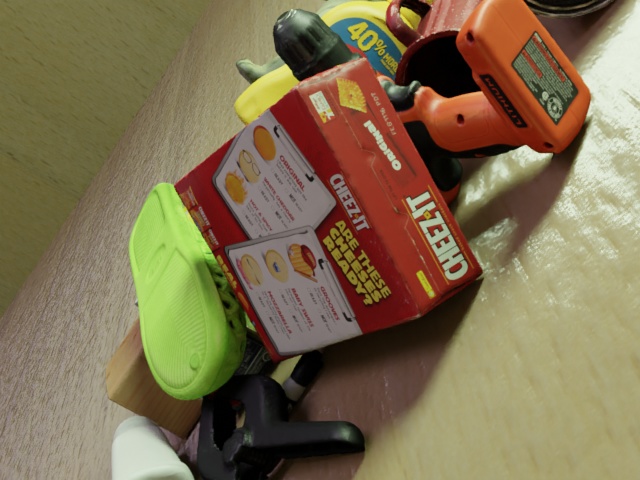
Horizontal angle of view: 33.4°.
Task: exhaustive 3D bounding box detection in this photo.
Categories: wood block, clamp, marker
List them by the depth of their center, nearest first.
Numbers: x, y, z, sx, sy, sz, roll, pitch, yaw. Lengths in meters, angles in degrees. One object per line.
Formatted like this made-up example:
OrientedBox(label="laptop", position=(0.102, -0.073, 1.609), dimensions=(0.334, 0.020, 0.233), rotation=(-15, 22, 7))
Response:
OrientedBox(label="clamp", position=(-0.043, 0.152, 0.780), dimensions=(0.165, 0.036, 0.210), rotation=(-52, 28, 14))
OrientedBox(label="marker", position=(-0.035, 0.137, 0.842), dimensions=(0.121, 0.020, 0.020), rotation=(-56, 17, 9))
OrientedBox(label="wood block", position=(-0.119, 0.077, 1.054), dimensions=(0.206, 0.090, 0.090), rotation=(-57, 17, 5))

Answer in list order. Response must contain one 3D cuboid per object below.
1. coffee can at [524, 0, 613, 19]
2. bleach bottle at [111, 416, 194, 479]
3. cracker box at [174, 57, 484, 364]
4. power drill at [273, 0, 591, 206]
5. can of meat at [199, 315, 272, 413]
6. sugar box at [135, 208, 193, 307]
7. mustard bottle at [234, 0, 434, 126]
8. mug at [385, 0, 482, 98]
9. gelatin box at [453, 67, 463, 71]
OrientedBox(label="coffee can", position=(0.170, -0.235, 0.768), dimensions=(0.103, 0.102, 0.140), rotation=(-48, 20, 30))
OrientedBox(label="bleach bottle", position=(-0.149, 0.202, 0.920), dimensions=(0.068, 0.102, 0.251), rotation=(-15, 11, -12))
OrientedBox(label="cracker box", position=(-0.002, -0.011, 0.756), dimensions=(0.072, 0.164, 0.214), rotation=(-30, 1, -32))
OrientedBox(label="power drill", position=(0.071, -0.102, 0.713), dimensions=(0.188, 0.184, 0.057), rotation=(-13, 36, 56))
OrientedBox(label="can of meat", position=(-0.078, 0.099, 0.964), dimensions=(0.084, 0.057, 0.102), rotation=(-57, 17, 11))
OrientedBox(label="sugar box", position=(-0.119, 0.014, 1.156), dimensions=(0.048, 0.093, 0.176), rotation=(-28, 35, 59))
OrientedBox(label="mustard bottle", position=(0.025, -0.145, 0.908), dimensions=(0.191, 0.096, 0.058), rotation=(-43, 13, 5))
OrientedBox(label="mug", position=(0.098, -0.141, 0.793), dimensions=(0.093, 0.117, 0.081), rotation=(-48, 14, 39))
OrientedBox(label="gelatin box", position=(0.101, -0.131, 0.902), dimensions=(0.073, 0.030, 0.089), rotation=(-53, 17, 21))
